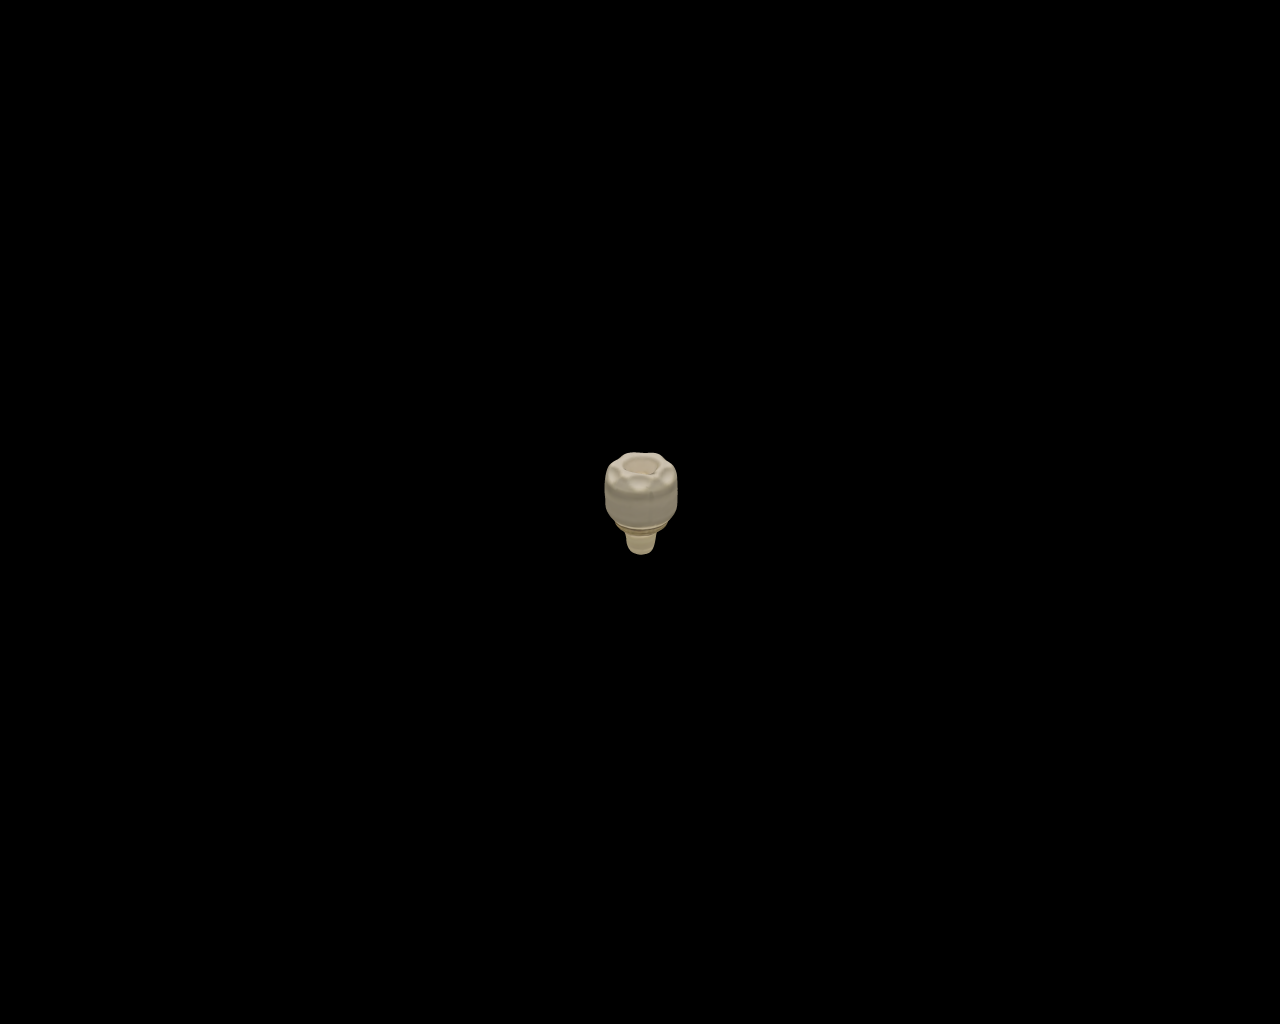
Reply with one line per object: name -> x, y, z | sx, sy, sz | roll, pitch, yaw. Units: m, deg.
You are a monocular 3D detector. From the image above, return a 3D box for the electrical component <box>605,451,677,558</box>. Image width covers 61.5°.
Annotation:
electrical component -> 0.001, -0.003, 0.650 | 0.043, 0.062, 0.043 | 0, 29, 0
